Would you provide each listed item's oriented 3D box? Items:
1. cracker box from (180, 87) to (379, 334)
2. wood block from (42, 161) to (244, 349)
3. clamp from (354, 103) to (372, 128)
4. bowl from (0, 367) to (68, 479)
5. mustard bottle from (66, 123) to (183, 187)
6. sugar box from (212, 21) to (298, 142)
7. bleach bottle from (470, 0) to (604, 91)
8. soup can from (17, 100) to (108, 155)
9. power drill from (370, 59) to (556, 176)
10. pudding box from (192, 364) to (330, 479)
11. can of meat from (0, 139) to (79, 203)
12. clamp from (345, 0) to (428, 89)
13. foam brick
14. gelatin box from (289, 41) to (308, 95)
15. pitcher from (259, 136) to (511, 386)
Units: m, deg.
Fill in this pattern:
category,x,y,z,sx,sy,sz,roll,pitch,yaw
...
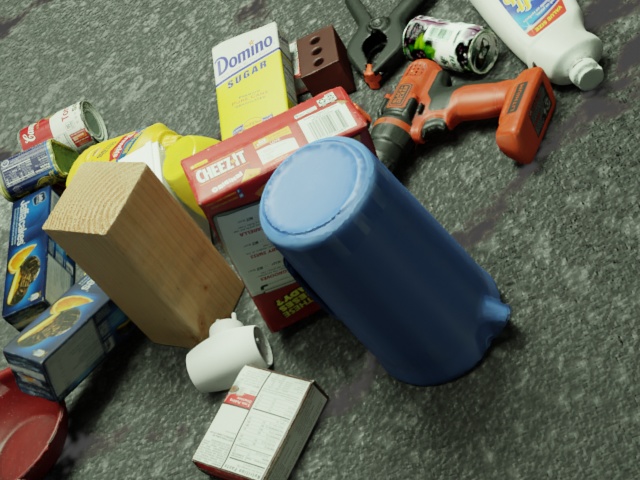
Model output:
category,x,y,z,sx,sy,sz,roll,pitch,yaw
cracker box,-0.016,-0.024,1.013,0.164,0.213,0.072,-26,50,-1
wood block,-0.175,0.019,1.099,0.091,0.206,0.090,3,55,34
clamp,-0.031,-0.075,1.191,0.210,0.036,0.165,-48,40,7
bowl,-0.324,0.213,1.134,0.162,0.055,0.162,-18,45,19
mustard bottle,-0.228,-0.100,1.312,0.192,0.058,0.096,-11,33,44
sugar box,-0.076,-0.171,1.289,0.093,0.048,0.176,-19,64,17
bleach bottle,0.245,-0.249,1.177,0.102,0.068,0.251,-26,46,0
soup can,-0.350,-0.140,1.453,0.102,0.068,0.068,-23,44,12
power drill,0.141,-0.121,1.131,0.188,0.057,0.184,5,56,35
pudding box,-0.056,0.179,1.007,0.090,0.039,0.113,9,61,37
can of meat,-0.361,-0.087,1.391,0.084,0.102,0.057,-23,79,9
clamp,0.068,-0.258,1.313,0.120,0.039,0.171,0,53,34
foam brick,0.007,-0.213,1.303,0.053,0.051,0.078,-23,44,14
gelatin box,-0.056,-0.206,1.353,0.089,0.030,0.073,-20,43,16
pitcher,0.044,0.020,0.933,0.149,0.242,0.145,-37,44,8
